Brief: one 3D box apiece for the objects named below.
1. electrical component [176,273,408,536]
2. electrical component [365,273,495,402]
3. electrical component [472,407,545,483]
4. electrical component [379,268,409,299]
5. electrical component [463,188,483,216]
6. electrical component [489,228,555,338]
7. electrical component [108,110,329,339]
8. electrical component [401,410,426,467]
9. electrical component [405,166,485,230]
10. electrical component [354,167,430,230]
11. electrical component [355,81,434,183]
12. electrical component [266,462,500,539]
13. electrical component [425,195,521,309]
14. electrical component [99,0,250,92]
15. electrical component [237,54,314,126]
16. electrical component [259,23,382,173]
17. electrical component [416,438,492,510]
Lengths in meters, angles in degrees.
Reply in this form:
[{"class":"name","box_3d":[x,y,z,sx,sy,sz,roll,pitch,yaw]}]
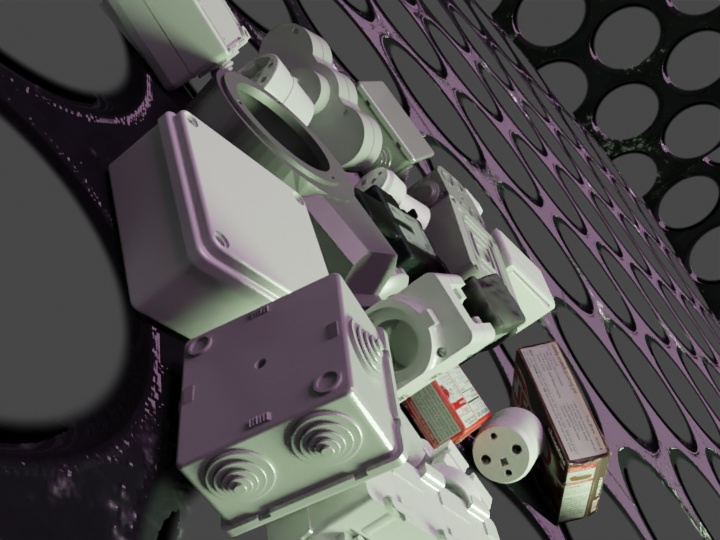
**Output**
[{"class":"electrical component","box_3d":[-0.033,0.056,0.476,0.048,0.100,0.099,57,14,-33]},{"class":"electrical component","box_3d":[0.028,0.045,0.655,0.050,0.089,0.056,59,19,14]},{"class":"electrical component","box_3d":[0.108,0.126,0.777,0.045,0.045,0.055,56,19,6]},{"class":"electrical component","box_3d":[0.000,0.000,0.743,0.062,0.048,0.048,54,17,20]},{"class":"electrical component","box_3d":[0.091,-0.069,1.089,0.062,0.043,0.043,49,19,-12]},{"class":"electrical component","box_3d":[0.138,0.020,1.014,0.096,0.062,0.061,40,23,-37]},{"class":"electrical component","box_3d":[-0.071,-0.012,0.567,0.109,0.056,0.108,35,26,-44]},{"class":"electrical component","box_3d":[0.011,0.092,0.611,0.046,0.040,0.040,54,17,-17]},{"class":"electrical component","box_3d":[0.076,-0.054,1.011,0.080,0.051,0.080,46,19,-22]},{"class":"electrical component","box_3d":[0.025,-0.052,0.893,0.055,0.045,0.045,43,21,-29]},{"class":"electrical component","box_3d":[0.017,-0.126,1.001,0.099,0.048,0.100,54,18,1]},{"class":"electrical component","box_3d":[0.016,0.129,0.518,0.121,0.063,0.078,40,23,-37]},{"class":"electrical component","box_3d":[0.084,0.000,0.926,0.078,0.057,0.113,42,22,-32]},{"class":"electrical component","box_3d":[-0.121,-0.163,0.719,0.096,0.061,0.061,58,17,-15]},{"class":"electrical component","box_3d":[-0.066,-0.120,0.778,0.047,0.055,0.055,46,20,-34]},{"class":"electrical component","box_3d":[-0.040,-0.145,0.888,0.138,0.052,0.074,59,19,16]},{"class":"electrical component","box_3d":[0.047,0.132,0.621,0.066,0.048,0.055,55,11,3]}]
